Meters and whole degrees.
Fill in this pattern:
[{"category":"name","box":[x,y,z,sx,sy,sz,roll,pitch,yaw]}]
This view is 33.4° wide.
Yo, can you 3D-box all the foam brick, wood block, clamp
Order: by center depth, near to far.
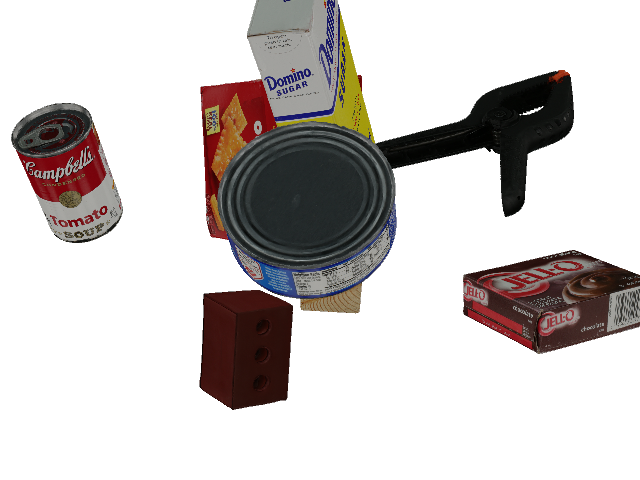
[{"category":"foam brick","box":[-0.057,0.082,0.819,0.052,0.078,0.051,-5,14,-34]},{"category":"clamp","box":[0.164,-0.091,0.939,0.209,0.036,0.165,-31,39,-26]},{"category":"wood block","box":[0.022,0.025,1.652,0.091,0.090,0.206,3,24,3]}]

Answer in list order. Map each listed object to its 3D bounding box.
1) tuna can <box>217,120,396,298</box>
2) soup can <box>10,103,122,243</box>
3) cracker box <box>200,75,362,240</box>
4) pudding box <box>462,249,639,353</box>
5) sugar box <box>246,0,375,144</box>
[{"category":"tuna can","box":[-0.005,-0.015,0.522,0.086,0.086,0.034,0,-33,7]},{"category":"soup can","box":[-0.214,-0.056,0.908,0.068,0.102,0.068,-6,44,5]},{"category":"cracker box","box":[-0.043,-0.077,1.054,0.072,0.164,0.214,-6,8,-31]},{"category":"pudding box","box":[0.177,0.043,0.798,0.113,0.039,0.090,-9,20,-28]},{"category":"sugar box","box":[0.001,-0.090,0.709,0.048,0.176,0.093,-4,44,12]}]
